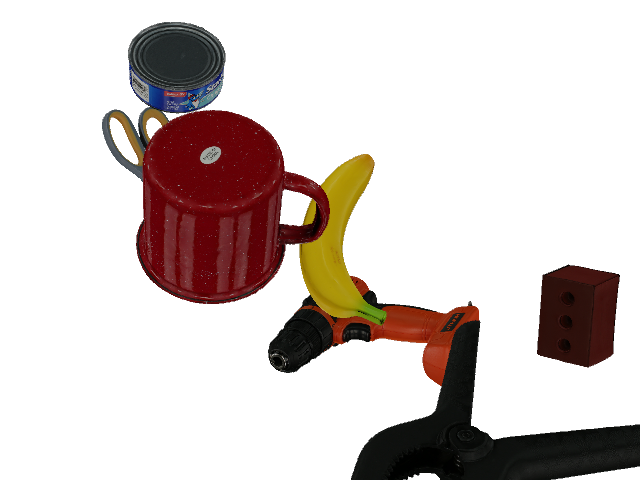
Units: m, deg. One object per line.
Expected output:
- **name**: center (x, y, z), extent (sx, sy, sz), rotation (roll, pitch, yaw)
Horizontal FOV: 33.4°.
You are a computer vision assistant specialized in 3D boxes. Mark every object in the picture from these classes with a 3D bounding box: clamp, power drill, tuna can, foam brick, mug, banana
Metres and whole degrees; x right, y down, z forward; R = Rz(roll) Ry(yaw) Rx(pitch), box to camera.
- **clamp**: center (0.085, 0.125, 0.655), extent (0.209, 0.036, 0.165), rotation (-24, 37, -27)
- **power drill**: center (0.059, 0.099, 1.110), extent (0.188, 0.057, 0.184), rotation (11, 28, 25)
- **tuna can**: center (-0.128, -0.154, 0.954), extent (0.086, 0.086, 0.034), rotation (0, -37, -9)
- **foam brick**: center (0.230, 0.067, 0.953), extent (0.053, 0.078, 0.051), rotation (12, 18, 38)
- **mug**: center (-0.052, -0.021, 0.637), extent (0.117, 0.093, 0.081), rotation (7, -39, -2)
- **banana**: center (0.016, -0.002, 0.925), extent (0.069, 0.198, 0.037), rotation (5, -41, -7)

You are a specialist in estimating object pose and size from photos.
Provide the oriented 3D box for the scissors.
- **scissors**: center (-0.172, -0.064, 1.195), extent (0.016, 0.201, 0.096), rotation (-18, 20, 45)
